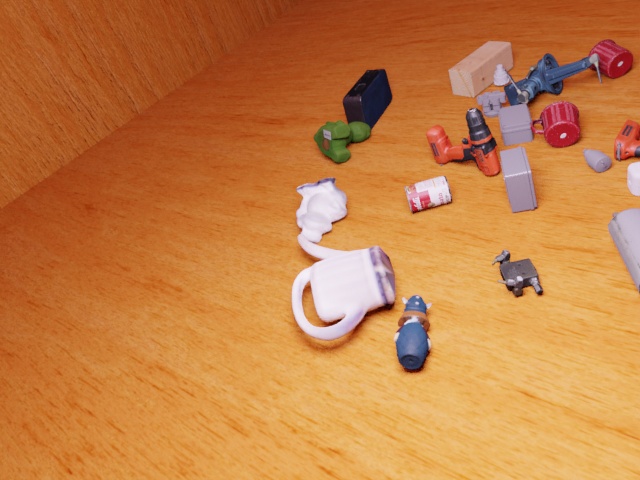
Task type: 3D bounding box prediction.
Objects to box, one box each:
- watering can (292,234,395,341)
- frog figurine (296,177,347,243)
[{"bbox_3d":[0.044,0.069,1.116,0.224,0.102,0.356,-16,37,7],"label":"watering can"},{"bbox_3d":[0.004,-0.068,1.342,0.137,0.121,0.161,-6,74,10],"label":"frog figurine"}]
